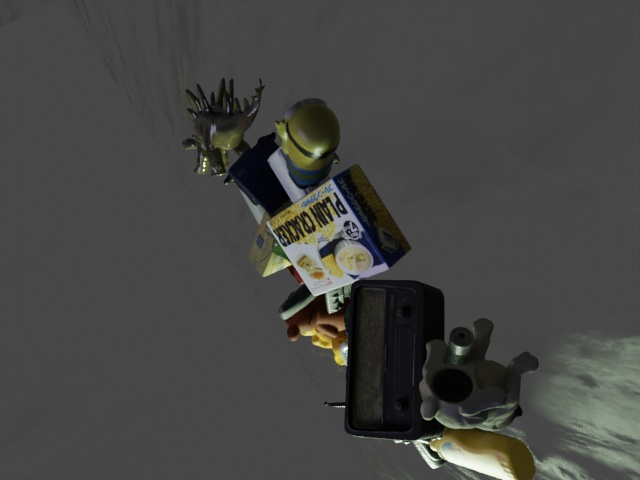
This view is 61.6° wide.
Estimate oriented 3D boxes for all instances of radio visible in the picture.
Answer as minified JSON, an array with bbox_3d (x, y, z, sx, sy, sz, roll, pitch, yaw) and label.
[{"bbox_3d":[0.112,0.174,0.795,0.131,0.229,0.073,-6,166,38],"label":"radio"}]

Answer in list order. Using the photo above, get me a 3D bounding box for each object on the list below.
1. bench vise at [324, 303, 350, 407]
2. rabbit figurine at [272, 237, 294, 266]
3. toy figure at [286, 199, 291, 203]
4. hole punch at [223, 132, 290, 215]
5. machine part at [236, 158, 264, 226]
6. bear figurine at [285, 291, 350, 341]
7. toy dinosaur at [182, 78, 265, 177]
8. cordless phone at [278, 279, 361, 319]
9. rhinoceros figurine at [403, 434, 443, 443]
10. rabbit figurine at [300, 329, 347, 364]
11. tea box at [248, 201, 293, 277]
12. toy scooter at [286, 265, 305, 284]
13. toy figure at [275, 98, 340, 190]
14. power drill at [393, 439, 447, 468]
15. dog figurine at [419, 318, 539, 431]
[{"bbox_3d":[0.102,0.180,0.961,0.129,0.224,0.240,15,147,-8],"label":"bench vise"},{"bbox_3d":[-0.002,-0.003,1.016,0.159,0.121,0.170,49,149,14],"label":"rabbit figurine"},{"bbox_3d":[-0.099,-0.103,1.216,0.064,0.058,0.154,52,171,38],"label":"toy figure"},{"bbox_3d":[-0.101,-0.124,1.048,0.115,0.142,0.092,50,173,-34],"label":"hole punch"},{"bbox_3d":[-0.138,-0.093,1.316,0.079,0.079,0.243,27,147,61],"label":"machine part"},{"bbox_3d":[-0.020,0.172,1.250,0.132,0.196,0.120,-9,84,51],"label":"bear figurine"},{"bbox_3d":[-0.214,-0.240,1.154,0.472,0.105,0.198,7,116,55],"label":"toy dinosaur"},{"bbox_3d":[-0.006,0.122,1.140,0.089,0.184,0.146,45,161,24],"label":"cordless phone"},{"bbox_3d":[0.156,0.257,0.894,0.073,0.112,0.190,-83,-12,-56],"label":"rhinoceros figurine"},{"bbox_3d":[0.040,0.257,1.400,0.173,0.122,0.162,34,158,55],"label":"rabbit figurine"},{"bbox_3d":[-0.089,-0.003,1.206,0.068,0.098,0.169,50,138,22],"label":"tea box"},{"bbox_3d":[-0.048,0.055,1.344,0.135,0.075,0.184,52,169,-1],"label":"toy scooter"},{"bbox_3d":[-0.011,-0.139,0.821,0.089,0.082,0.180,40,156,16],"label":"toy figure"},{"bbox_3d":[0.218,0.451,1.347,0.232,0.086,0.207,53,157,3],"label":"power drill"},{"bbox_3d":[0.206,0.226,0.736,0.121,0.172,0.190,-123,17,-47],"label":"dog figurine"}]
